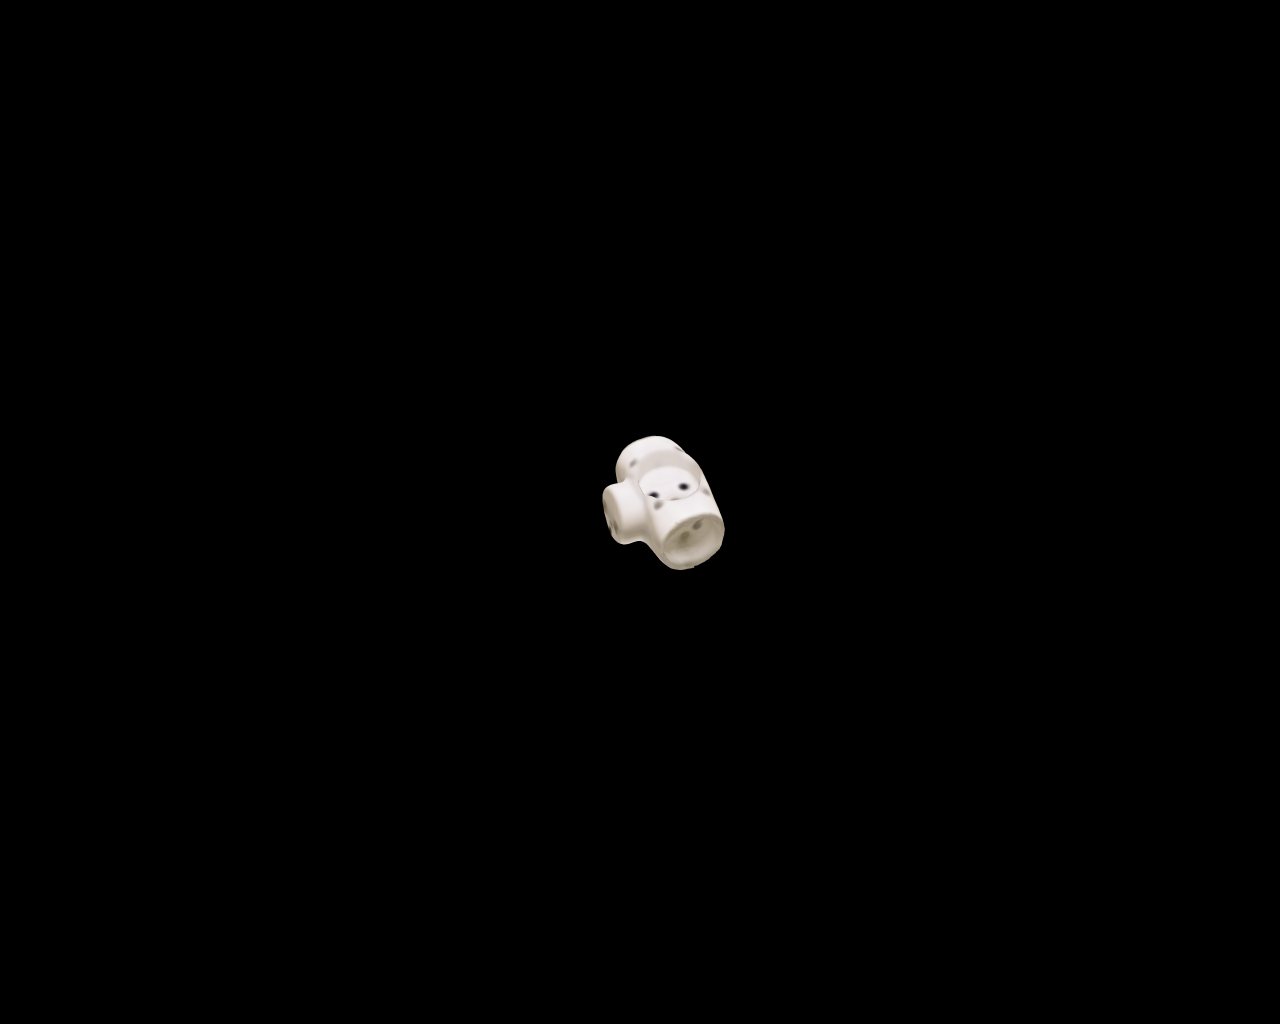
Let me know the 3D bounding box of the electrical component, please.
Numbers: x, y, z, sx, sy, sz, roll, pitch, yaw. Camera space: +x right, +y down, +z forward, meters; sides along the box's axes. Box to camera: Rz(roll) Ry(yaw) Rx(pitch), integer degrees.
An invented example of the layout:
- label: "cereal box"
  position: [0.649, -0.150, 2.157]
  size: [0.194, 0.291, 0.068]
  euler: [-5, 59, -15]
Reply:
- label: "electrical component"
  position: [0.001, -0.003, 0.650]
  size: [0.079, 0.044, 0.077]
  euler: [-15, 47, -15]
